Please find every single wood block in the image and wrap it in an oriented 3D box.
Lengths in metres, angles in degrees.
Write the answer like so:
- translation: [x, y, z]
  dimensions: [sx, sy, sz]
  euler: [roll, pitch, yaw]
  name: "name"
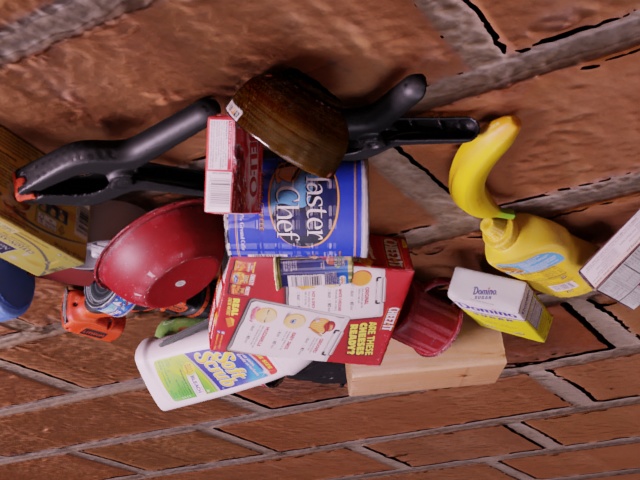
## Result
- translation: [0.138, 0.151, 1.456]
  dimensions: [0.206, 0.090, 0.091]
  euler: [-4, 154, -4]
  name: "wood block"

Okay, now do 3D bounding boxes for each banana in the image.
- translation: [0.163, -0.069, 1.075]
  dimensions: [0.069, 0.037, 0.198]
  euler: [-15, 155, 1]
  name: "banana"

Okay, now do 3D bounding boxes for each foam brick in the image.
- translation: [-0.295, 0.017, 1.238]
  dimensions: [0.078, 0.053, 0.051]
  euler: [12, 153, -25]
  name: "foam brick"

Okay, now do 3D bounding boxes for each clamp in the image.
- translation: [-0.187, -0.076, 1.022]
  dimensions: [0.209, 0.036, 0.165]
  euler: [-8, 155, -15]
  name: "clamp"
- translation: [0.050, -0.108, 0.983]
  dimensions: [0.172, 0.039, 0.120]
  euler: [-11, 152, 22]
  name: "clamp"

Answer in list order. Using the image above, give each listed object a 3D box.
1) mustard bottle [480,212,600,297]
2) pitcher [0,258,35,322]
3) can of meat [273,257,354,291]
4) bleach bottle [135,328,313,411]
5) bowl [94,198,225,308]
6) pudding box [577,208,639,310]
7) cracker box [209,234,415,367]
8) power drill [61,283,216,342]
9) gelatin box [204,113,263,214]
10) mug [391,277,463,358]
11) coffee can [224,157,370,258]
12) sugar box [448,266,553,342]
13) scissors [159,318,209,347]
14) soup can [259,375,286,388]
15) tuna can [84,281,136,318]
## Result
- translation: [0.245, 0.012, 1.218]
  dimensions: [0.096, 0.058, 0.191]
  euler: [-16, 152, 41]
  name: "mustard bottle"
- translation: [-0.465, 0.061, 1.236]
  dimensions: [0.243, 0.149, 0.145]
  euler: [-11, 151, 16]
  name: "pitcher"
- translation: [-0.008, 0.001, 1.146]
  dimensions: [0.084, 0.102, 0.057]
  euler: [-3, 146, 1]
  name: "can of meat"
- translation: [-0.109, 0.146, 1.389]
  dimensions: [0.251, 0.068, 0.102]
  euler: [-18, 107, 19]
  name: "bleach bottle"
- translation: [-0.163, 0.026, 1.169]
  dimensions: [0.162, 0.055, 0.162]
  euler: [-27, 156, -13]
  name: "bowl"
- translation: [0.360, 0.020, 1.203]
  dimensions: [0.089, 0.039, 0.114]
  euler: [25, 112, -40]
  name: "pudding box"
- translation: [-0.015, 0.064, 1.260]
  dimensions: [0.213, 0.072, 0.164]
  euler: [6, 130, -12]
  name: "cracker box"
- translation: [-0.225, 0.084, 1.381]
  dimensions: [0.188, 0.057, 0.184]
  euler: [-18, 152, 30]
  name: "power drill"
- translation: [-0.077, -0.068, 0.978]
  dimensions: [0.030, 0.089, 0.073]
  euler: [3, -178, 18]
  name: "gelatin box"
- translation: [0.129, 0.087, 1.356]
  dimensions: [0.081, 0.093, 0.117]
  euler: [26, 126, -35]
  name: "mug"
- translation: [-0.022, -0.033, 1.070]
  dimensions: [0.140, 0.103, 0.103]
  euler: [0, 155, 1]
  name: "coffee can"
- translation: [0.227, 0.083, 1.330]
  dimensions: [0.093, 0.048, 0.176]
  euler: [13, 172, 26]
  name: "sugar box"
- translation: [-0.109, 0.080, 1.341]
  dimensions: [0.201, 0.016, 0.096]
  euler: [-17, 146, -14]
  name: "scissors"
- translation: [-0.105, 0.171, 1.524]
  dimensions: [0.102, 0.068, 0.068]
  euler: [5, 161, 33]
  name: "soup can"
- translation: [-0.242, 0.046, 1.263]
  dimensions: [0.086, 0.086, 0.033]
  euler: [-22, 145, 39]
  name: "tuna can"
